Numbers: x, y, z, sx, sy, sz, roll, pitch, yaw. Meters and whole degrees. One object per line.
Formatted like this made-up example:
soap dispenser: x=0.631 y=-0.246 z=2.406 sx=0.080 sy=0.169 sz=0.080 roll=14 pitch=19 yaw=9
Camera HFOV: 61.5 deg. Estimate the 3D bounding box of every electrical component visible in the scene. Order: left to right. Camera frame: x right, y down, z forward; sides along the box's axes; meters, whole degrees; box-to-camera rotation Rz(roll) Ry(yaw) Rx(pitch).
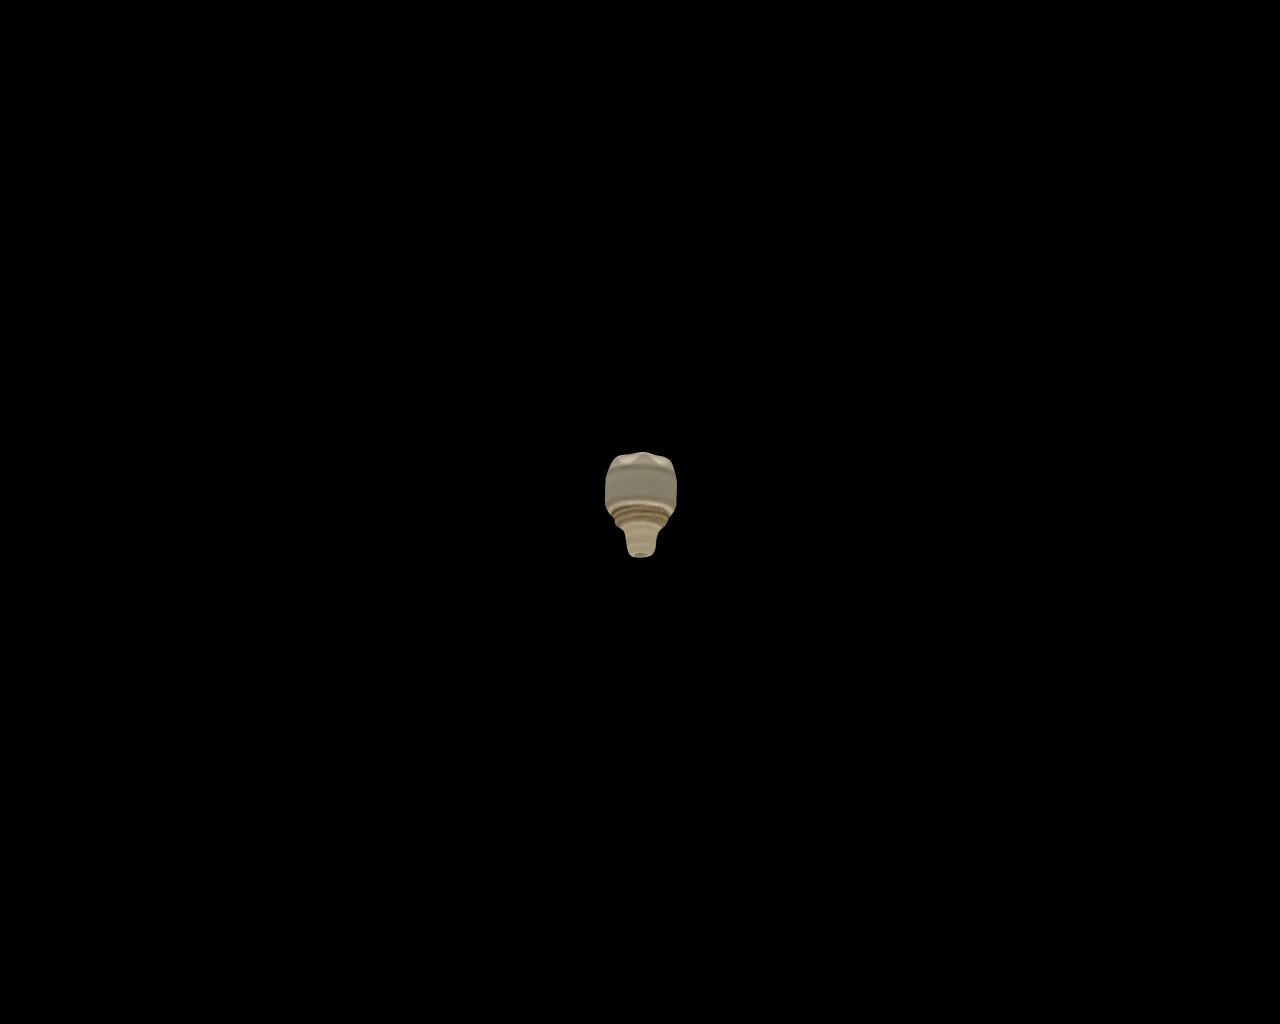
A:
electrical component: x=0.001 y=-0.003 z=0.650 sx=0.043 sy=0.062 sz=0.043 roll=0 pitch=-17 yaw=0
